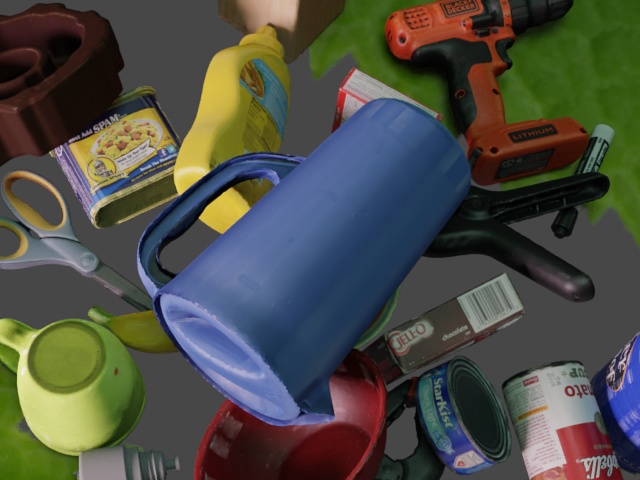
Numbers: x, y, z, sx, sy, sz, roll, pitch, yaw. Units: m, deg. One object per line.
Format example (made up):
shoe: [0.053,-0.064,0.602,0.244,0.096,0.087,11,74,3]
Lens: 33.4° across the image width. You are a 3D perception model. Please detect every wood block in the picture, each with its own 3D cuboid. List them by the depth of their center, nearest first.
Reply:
wood block: [-0.026,-0.259,0.914,0.090,0.206,0.090,36,66,11]

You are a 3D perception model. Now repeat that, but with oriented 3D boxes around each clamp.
clamp: [0.039,0.181,0.804,0.120,0.039,0.171,13,59,1]
clamp: [0.132,-0.010,0.870,0.210,0.036,0.164,3,35,10]

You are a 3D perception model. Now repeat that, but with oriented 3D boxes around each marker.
marker: [0.231,-0.051,0.941,0.020,0.020,0.121,26,65,7]

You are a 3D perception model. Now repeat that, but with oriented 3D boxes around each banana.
banana: [-0.081,0.041,0.842,0.197,0.037,0.070,-25,76,-10]

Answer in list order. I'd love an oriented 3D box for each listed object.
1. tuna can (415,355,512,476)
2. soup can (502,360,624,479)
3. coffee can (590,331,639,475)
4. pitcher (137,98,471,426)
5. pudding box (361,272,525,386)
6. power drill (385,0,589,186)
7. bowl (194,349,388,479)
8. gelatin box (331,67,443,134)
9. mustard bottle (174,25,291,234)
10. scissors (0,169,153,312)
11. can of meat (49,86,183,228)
tuna can: [0.108,0.133,0.807,0.034,0.086,0.086,-29,64,26]
soup can: [0.184,0.151,0.813,0.068,0.068,0.102,-10,66,-10]
coffee can: [0.269,0.112,0.799,0.102,0.140,0.103,2,65,-4]
pitcher: [-0.005,0.001,0.784,0.145,0.149,0.242,11,51,49]
pudding box: [0.092,0.073,0.829,0.113,0.090,0.039,-23,81,-16]
power drill: [0.170,-0.149,0.963,0.184,0.057,0.188,-16,64,-8]
bowl: [-0.010,0.155,0.776,0.162,0.055,0.162,-25,35,19]
gelatin box: [0.057,-0.100,0.919,0.089,0.073,0.030,29,65,9]
mustard bottle: [-0.064,-0.105,0.899,0.058,0.096,0.191,-6,54,28]
scissors: [-0.209,0.025,0.868,0.096,0.016,0.202,-36,73,-17]
can of meat: [-0.164,-0.068,0.894,0.102,0.057,0.084,-27,72,-16]
